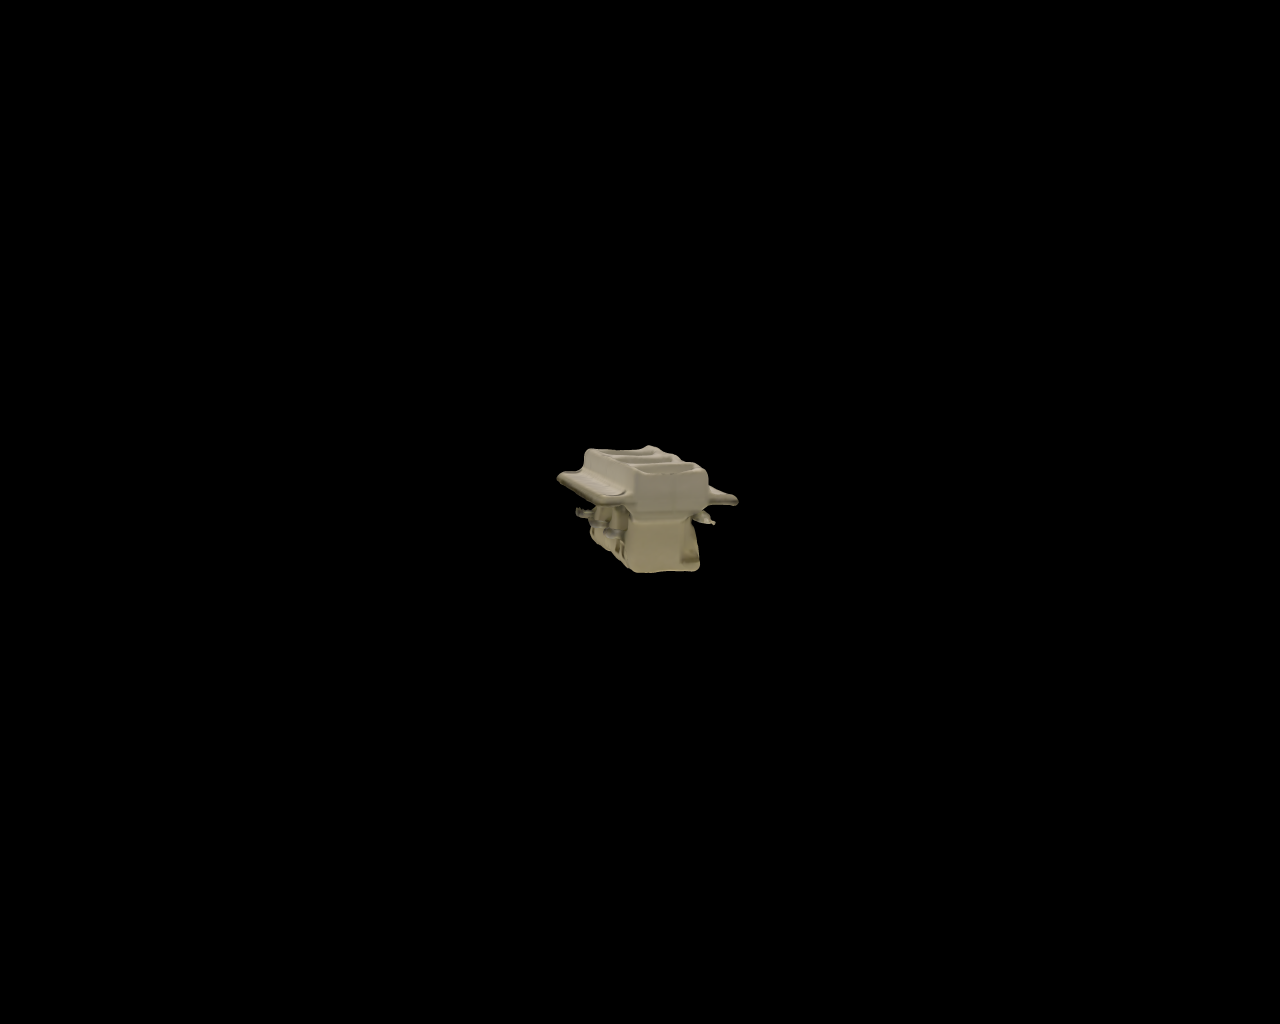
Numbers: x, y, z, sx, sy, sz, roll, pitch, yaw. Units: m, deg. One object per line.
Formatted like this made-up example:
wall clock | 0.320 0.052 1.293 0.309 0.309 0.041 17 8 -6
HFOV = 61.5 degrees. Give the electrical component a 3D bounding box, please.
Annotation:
electrical component | 0.001 -0.003 0.650 0.079 0.063 0.121 -3 10 -15
